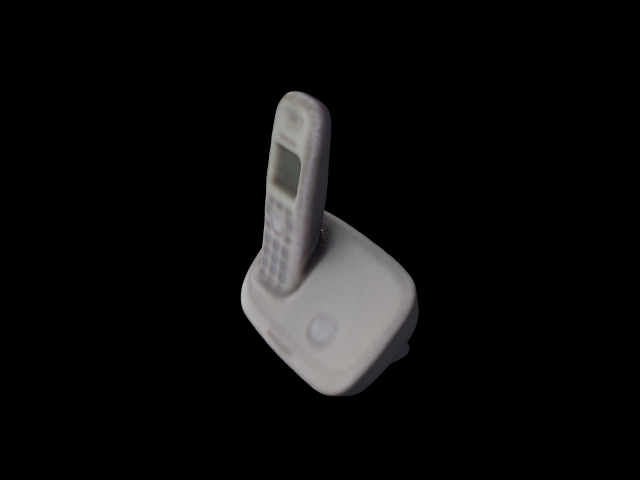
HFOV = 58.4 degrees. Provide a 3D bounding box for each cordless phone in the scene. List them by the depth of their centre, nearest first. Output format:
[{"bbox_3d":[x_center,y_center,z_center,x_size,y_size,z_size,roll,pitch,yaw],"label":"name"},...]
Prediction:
[{"bbox_3d":[0.004,0.001,0.400,0.094,0.185,0.147,-24,41,-31],"label":"cordless phone"}]
